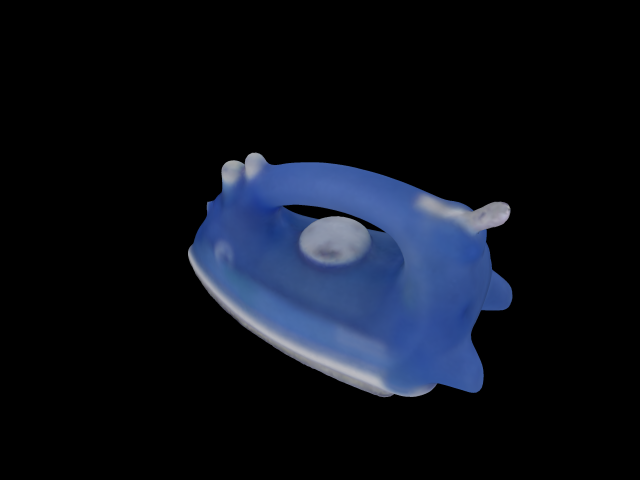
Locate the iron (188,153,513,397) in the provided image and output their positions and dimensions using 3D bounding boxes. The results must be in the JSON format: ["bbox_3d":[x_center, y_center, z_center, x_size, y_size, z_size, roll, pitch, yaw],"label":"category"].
[{"bbox_3d":[0.004,0.001,0.400,0.257,0.141,0.119,18,44,19],"label":"iron"}]
